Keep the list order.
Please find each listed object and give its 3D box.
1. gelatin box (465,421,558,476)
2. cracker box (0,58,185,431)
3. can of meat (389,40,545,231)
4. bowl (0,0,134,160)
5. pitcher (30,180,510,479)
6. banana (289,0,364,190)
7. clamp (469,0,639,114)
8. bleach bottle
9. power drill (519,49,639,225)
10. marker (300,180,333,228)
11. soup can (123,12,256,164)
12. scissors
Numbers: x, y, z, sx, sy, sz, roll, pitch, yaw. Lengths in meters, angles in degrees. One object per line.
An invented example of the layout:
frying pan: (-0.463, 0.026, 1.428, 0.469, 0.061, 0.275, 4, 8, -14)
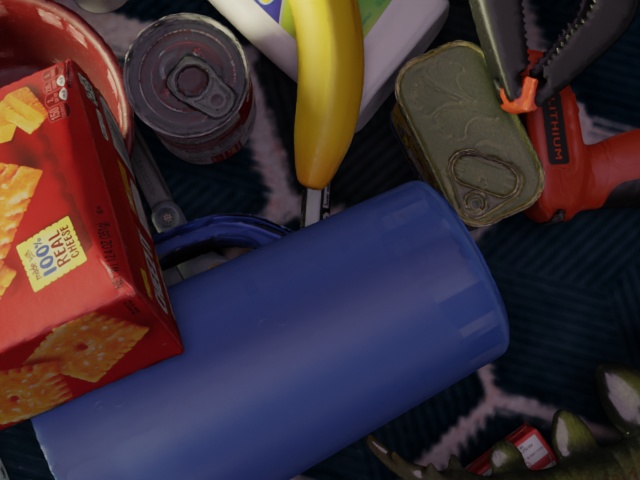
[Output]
gelatin box: (0.123, 0.166, 0.636, 0.073, 0.030, 0.089, -37, 87, -2)
cracker box: (-0.192, 0.019, 0.534, 0.213, 0.072, 0.164, -23, 54, 1)
can of meat: (0.082, -0.055, 0.626, 0.057, 0.084, 0.102, -25, 86, -3)
bowl: (-0.185, -0.064, 0.635, 0.162, 0.055, 0.162, 0, 89, 2)
pitcher: (-0.031, 0.057, 0.584, 0.243, 0.145, 0.149, -27, 103, -2)
banana: (-0.012, -0.129, 0.593, 0.070, 0.037, 0.198, -24, 82, 22)
clamp: (0.144, -0.168, 0.568, 0.164, 0.036, 0.210, 9, 92, -5)
bleach bottle: (-0.047, -0.180, 0.647, 0.251, 0.068, 0.102, 39, 89, 5)
power drill: (0.210, -0.085, 0.643, 0.187, 0.057, 0.184, -5, 86, -1)
marker: (-0.004, 0.001, 0.653, 0.020, 0.020, 0.121, 5, 86, 0)
soup can: (-0.072, -0.084, 0.618, 0.068, 0.102, 0.068, 0, 85, -1)
scissors: (-0.103, 0.005, 0.654, 0.096, 0.016, 0.202, -41, 87, -3)
